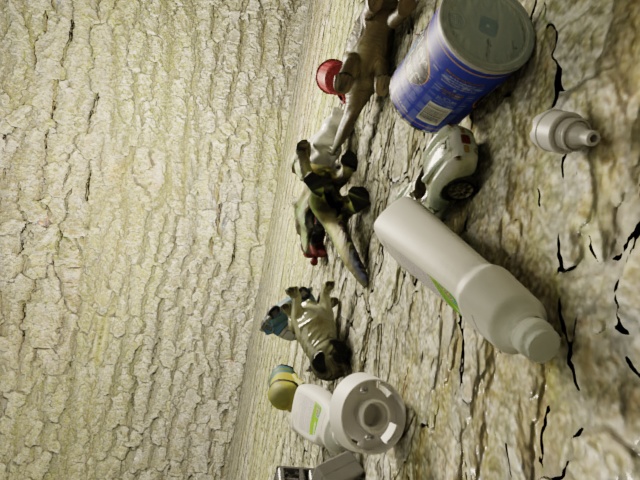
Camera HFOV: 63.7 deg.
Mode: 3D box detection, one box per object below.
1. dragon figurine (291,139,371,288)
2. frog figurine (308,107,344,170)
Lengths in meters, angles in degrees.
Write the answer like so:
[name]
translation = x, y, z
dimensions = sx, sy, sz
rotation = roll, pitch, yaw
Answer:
[dragon figurine]
translation = 0.003, -0.054, 1.082
dimensions = 0.238, 0.122, 0.418
rotation = 118, 145, -59
[frog figurine]
translation = 0.014, -0.239, 1.241
dimensions = 0.140, 0.123, 0.157
rotation = -60, -27, -66
